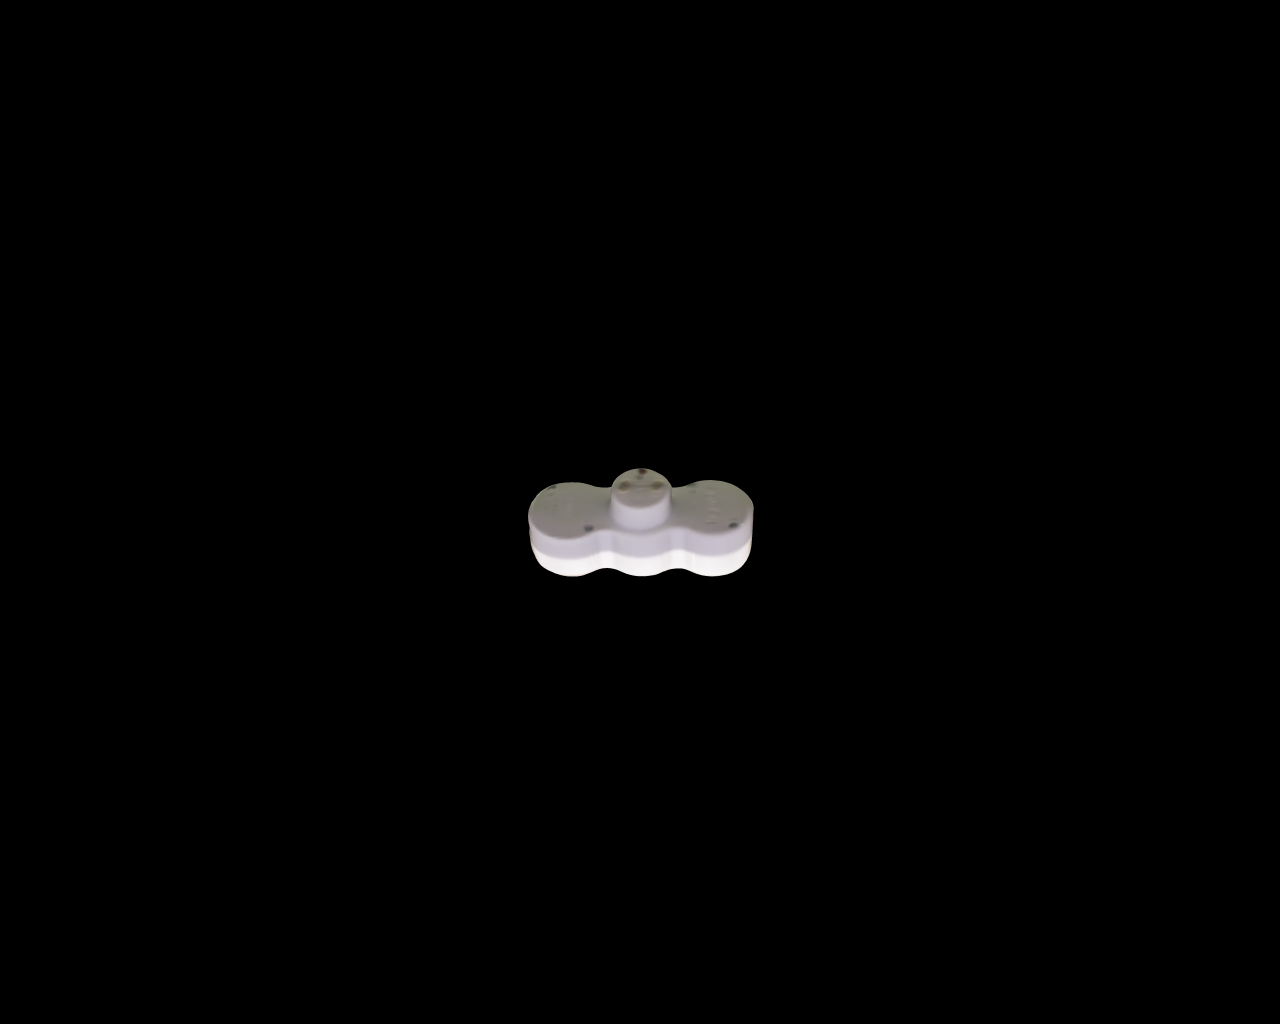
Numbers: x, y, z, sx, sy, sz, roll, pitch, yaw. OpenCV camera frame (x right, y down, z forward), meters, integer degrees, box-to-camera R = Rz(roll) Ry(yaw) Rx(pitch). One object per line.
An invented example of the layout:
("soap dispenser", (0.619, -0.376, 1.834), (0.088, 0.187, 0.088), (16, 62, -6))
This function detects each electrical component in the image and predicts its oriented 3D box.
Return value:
("electrical component", (0.001, -0.003, 0.650), (0.138, 0.073, 0.052), (0, 44, 0))
